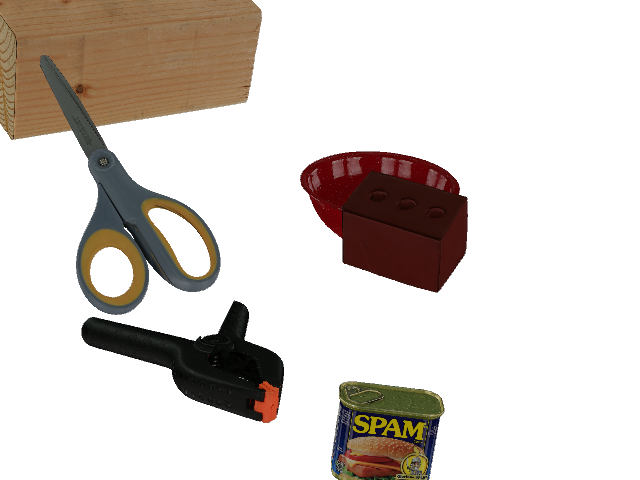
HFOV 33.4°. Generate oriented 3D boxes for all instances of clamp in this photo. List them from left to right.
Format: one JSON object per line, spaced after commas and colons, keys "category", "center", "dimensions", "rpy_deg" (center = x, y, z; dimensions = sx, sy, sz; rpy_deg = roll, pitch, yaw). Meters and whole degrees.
{"category": "clamp", "center": [-0.087, 0.098, 0.922], "dimensions": [0.164, 0.036, 0.210], "rpy_deg": [-9, 22, -39]}

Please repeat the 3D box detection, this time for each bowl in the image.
{"category": "bowl", "center": [0.058, -0.037, 1.090], "dimensions": [0.162, 0.055, 0.162], "rpy_deg": [3, 27, -2]}

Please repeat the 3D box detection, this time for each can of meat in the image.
{"category": "can of meat", "center": [0.063, 0.190, 1.038], "dimensions": [0.102, 0.084, 0.057], "rpy_deg": [7, 16, -2]}

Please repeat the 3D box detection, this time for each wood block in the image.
{"category": "wood block", "center": [-0.161, -0.155, 0.855], "dimensions": [0.205, 0.091, 0.090], "rpy_deg": [-14, 44, -32]}

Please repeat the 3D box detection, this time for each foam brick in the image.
{"category": "foam brick", "center": [0.060, -0.007, 0.759], "dimensions": [0.078, 0.051, 0.052], "rpy_deg": [17, 42, 21]}

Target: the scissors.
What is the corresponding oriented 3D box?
{"category": "scissors", "center": [-0.148, -0.031, 0.679], "dimensions": [0.096, 0.202, 0.016], "rpy_deg": [-41, -16, -23]}
